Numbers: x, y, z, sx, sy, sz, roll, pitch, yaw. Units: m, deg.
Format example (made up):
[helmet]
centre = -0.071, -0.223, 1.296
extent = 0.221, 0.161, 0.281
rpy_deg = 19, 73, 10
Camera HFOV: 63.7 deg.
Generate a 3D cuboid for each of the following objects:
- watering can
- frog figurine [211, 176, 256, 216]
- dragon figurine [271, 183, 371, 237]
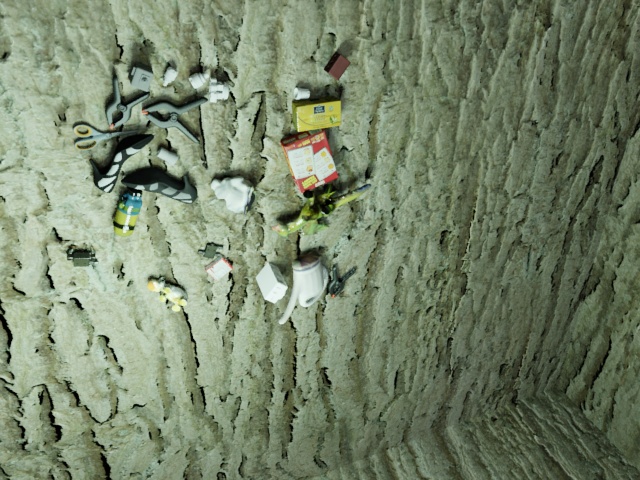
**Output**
[watering can]
centre = -0.069, 0.185, 2.141
extent = 0.353, 0.104, 0.221
rpy_deg = -35, 124, -48
[frog figurine]
centre = -0.322, -0.174, 1.903
extent = 0.160, 0.125, 0.134
rpy_deg = 20, 125, 7
[dragon figurine]
centre = 0.006, -0.104, 2.061
extent = 0.412, 0.124, 0.238
rpy_deg = -16, 157, -18
